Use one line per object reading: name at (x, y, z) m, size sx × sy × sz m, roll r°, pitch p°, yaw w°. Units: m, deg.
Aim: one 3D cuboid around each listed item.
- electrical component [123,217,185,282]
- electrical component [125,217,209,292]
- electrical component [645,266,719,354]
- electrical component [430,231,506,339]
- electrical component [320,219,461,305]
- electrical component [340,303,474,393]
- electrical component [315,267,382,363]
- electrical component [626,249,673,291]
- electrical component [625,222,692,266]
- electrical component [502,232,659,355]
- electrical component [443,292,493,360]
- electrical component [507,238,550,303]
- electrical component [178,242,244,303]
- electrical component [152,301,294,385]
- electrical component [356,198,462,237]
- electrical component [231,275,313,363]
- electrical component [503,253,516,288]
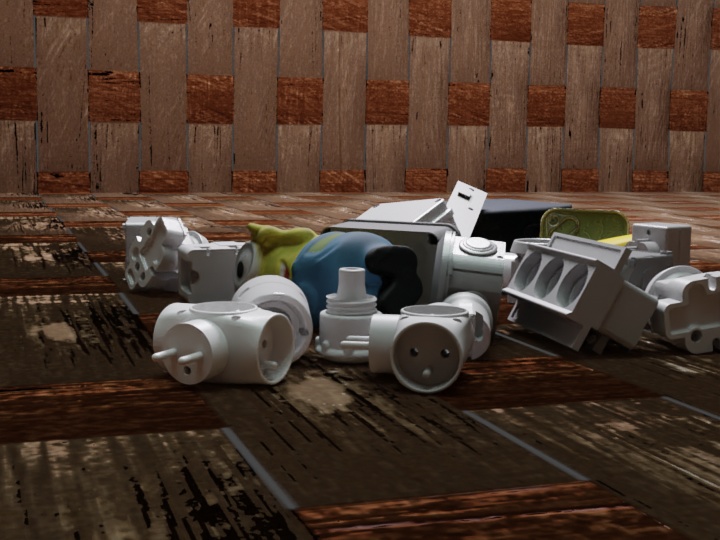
electrical component at (-0.215, -0.023, 1.129) m, size 0.061 × 0.061 × 0.096 m, roll 0°, pitch 7°, yaw -9°
electrical component at (-0.179, -0.012, 1.022) m, size 0.057 × 0.078 × 0.058 m, roll 10°, pitch 38°, yaw -41°
electrical component at (0.245, 0.028, 0.790) m, size 0.078 × 0.058 × 0.057 m, roll -9°, pitch 10°, yaw -13°
electrical component at (0.080, 0.013, 0.810) m, size 0.051 × 0.080 × 0.080 m, roll 7°, pitch 8°, yaw 5°
electrical component at (0.027, -0.002, 0.922) m, size 0.113 × 0.078 × 0.057 m, roll 4°, pitch 11°, yaw 25°
electrical component at (0.028, 0.046, 0.669) m, size 0.079 × 0.044 × 0.077 m, roll 2°, pitch 7°, yaw 11°
electrical component at (-0.006, 0.030, 0.721) m, size 0.048 × 0.062 × 0.048 m, roll 1°, pitch 7°, yaw 0°
electrical component at (0.204, 0.012, 0.896) m, size 0.062 × 0.061 × 0.096 m, roll -5°, pitch 9°, yaw -35°
electrical component at (0.295, -0.013, 1.100) m, size 0.077 × 0.065 × 0.047 m, roll -4°, pitch 8°, yaw -34°
electrical component at (0.163, 0.019, 0.798) m, size 0.063 × 0.078 × 0.121 m, roll 28°, pitch 0°, yaw -15°
electrical component at (0.073, 0.040, 0.750) m, size 0.040 × 0.040 × 0.046 m, roll 1°, pitch 13°, yaw 4°
electrical component at (0.168, 0.001, 1.001) m, size 0.058 × 0.057 × 0.078 m, roll 4°, pitch 8°, yaw 24°
electrical component at (-0.119, 0.002, 0.985) m, size 0.089 × 0.050 × 0.056 m, roll -2°, pitch 8°, yaw -20°
electrical component at (-0.092, 0.046, 0.649) m, size 0.077 × 0.044 × 0.079 m, roll 5°, pitch 9°, yaw 27°
electrical component at (0.038, -0.027, 1.064) m, size 0.078 × 0.057 × 0.113 m, roll -37°, pitch 22°, yaw -33°
electrical component at (-0.059, 0.035, 0.714) m, size 0.055 × 0.055 × 0.047 m, roll 0°, pitch 11°, yaw -9°
electrical component at (0.129, 0.002, 1.059) m, size 0.078 × 0.040 × 0.040 m, roll 5°, pitch 8°, yaw 32°
